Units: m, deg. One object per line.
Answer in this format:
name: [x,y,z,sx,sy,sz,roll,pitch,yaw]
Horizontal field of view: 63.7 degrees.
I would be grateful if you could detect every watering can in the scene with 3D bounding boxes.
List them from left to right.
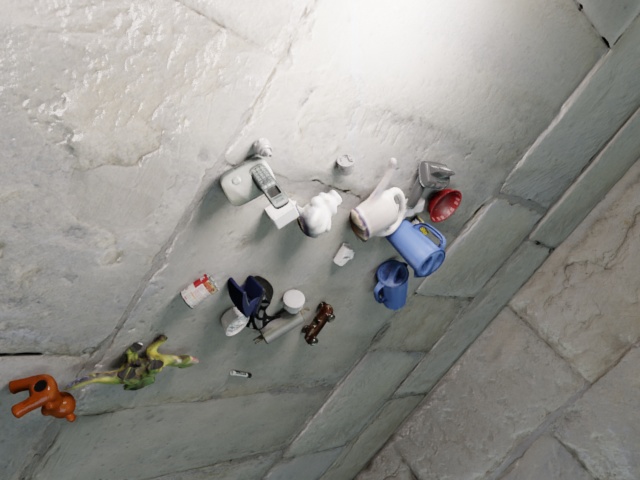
watering can: [0.201,-0.121,1.810,0.226,0.106,0.339,-31,139,-13]

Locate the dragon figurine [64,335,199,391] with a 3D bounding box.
dragon figurine: [-0.602,0.446,1.692,0.413,0.124,0.237,-15,145,-25]

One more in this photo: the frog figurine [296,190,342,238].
frog figurine: [0.005,-0.084,1.666,0.160,0.125,0.134,-22,121,-5]
